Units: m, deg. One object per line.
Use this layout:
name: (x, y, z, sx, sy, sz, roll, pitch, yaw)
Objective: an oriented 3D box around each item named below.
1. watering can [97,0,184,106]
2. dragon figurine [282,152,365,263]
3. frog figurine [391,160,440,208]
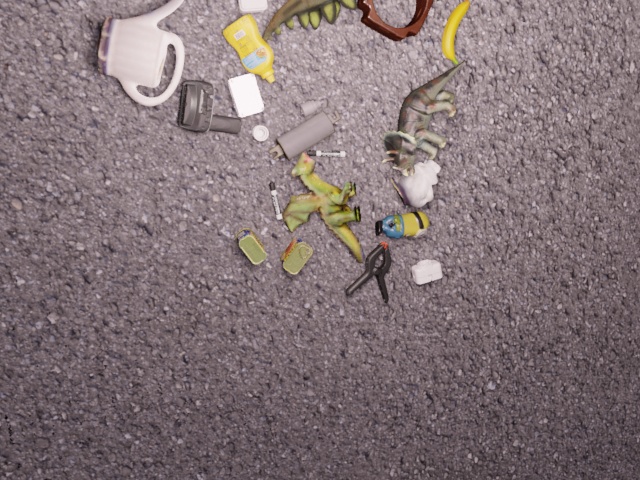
watering can: (-0.472, -0.540, 1.383, 0.224, 0.105, 0.343, 12, 105, -15)
dragon figurine: (0.005, -0.082, 1.622, 0.242, 0.125, 0.402, -6, 117, 6)
frog figurine: (0.324, -0.184, 1.655, 0.159, 0.123, 0.137, -30, 89, 6)
